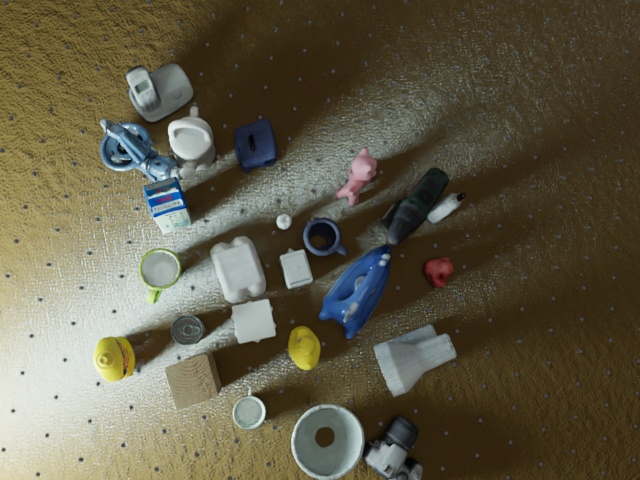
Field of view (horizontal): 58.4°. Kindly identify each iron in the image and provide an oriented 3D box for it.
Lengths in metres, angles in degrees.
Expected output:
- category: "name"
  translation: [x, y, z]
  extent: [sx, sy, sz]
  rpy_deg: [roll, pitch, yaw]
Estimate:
- category: "iron"
  translation: [0.110, 0.103, 1.364]
  extent: [0.118, 0.141, 0.258]
  rpy_deg: [35, 77, -1]

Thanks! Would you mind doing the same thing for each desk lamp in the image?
- category: "desk lamp"
  translation: [0.213, 0.267, 1.314]
  extent: [0.203, 0.213, 0.118]
  rpy_deg: [-21, 84, -11]

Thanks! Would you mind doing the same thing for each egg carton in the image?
- category: "egg carton"
  translation: [-0.192, 0.070, 1.362]
  extent: [0.107, 0.069, 0.150]
  rpy_deg: [-20, 84, -11]

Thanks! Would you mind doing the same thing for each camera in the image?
- category: "camera"
  translation: [0.187, 0.493, 1.329]
  extent: [0.143, 0.100, 0.137]
  rpy_deg: [36, 77, -1]

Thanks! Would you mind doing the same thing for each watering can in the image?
- category: "watering can"
  translation: [-0.297, -0.228, 1.334]
  extent: [0.101, 0.194, 0.173]
  rpy_deg: [-18, 83, -11]

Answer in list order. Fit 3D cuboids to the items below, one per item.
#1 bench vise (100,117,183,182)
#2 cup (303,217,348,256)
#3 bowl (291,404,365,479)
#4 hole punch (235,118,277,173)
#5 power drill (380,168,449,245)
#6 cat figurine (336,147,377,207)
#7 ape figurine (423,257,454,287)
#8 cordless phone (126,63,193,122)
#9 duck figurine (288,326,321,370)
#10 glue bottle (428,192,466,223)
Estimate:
- category: "bench vise"
  translation: [-0.408, -0.212, 1.302]
  extent: [0.207, 0.219, 0.121]
  rpy_deg: [10, 79, -6]
- category: "cup"
  translation: [0.013, 0.005, 1.390]
  extent: [0.118, 0.095, 0.092]
  rpy_deg: [32, 78, -2]
- category: "bowl"
  translation: [0.015, 0.461, 1.323]
  extent: [0.167, 0.074, 0.167]
  rpy_deg: [1, 80, -8]
- category: "hole punch"
  translation: [-0.159, -0.232, 1.407]
  extent: [0.101, 0.091, 0.109]
  rpy_deg: [-12, 82, -10]
- category: "power drill"
  translation: [0.213, -0.064, 1.373]
  extent: [0.075, 0.208, 0.230]
  rpy_deg: [37, 77, 0]
- category: "cat figurine"
  translation: [0.098, -0.158, 1.419]
  extent: [0.067, 0.117, 0.128]
  rpy_deg: [28, 78, -2]
- category: "ape figurine"
  translation: [0.302, 0.074, 1.422]
  extent: [0.076, 0.092, 0.078]
  rpy_deg: [35, 77, -1]
- category: "cordless phone"
  translation: [-0.381, -0.369, 1.350]
  extent: [0.148, 0.185, 0.094]
  rpy_deg: [-38, 87, -12]
- category: "duck figurine"
  translation: [-0.034, 0.254, 1.345]
  extent: [0.077, 0.086, 0.104]
  rpy_deg: [-12, 82, -10]
- category: "glue bottle"
  translation: [0.321, -0.089, 1.411]
  extent: [0.037, 0.173, 0.078]
  rpy_deg: [43, 78, 1]
